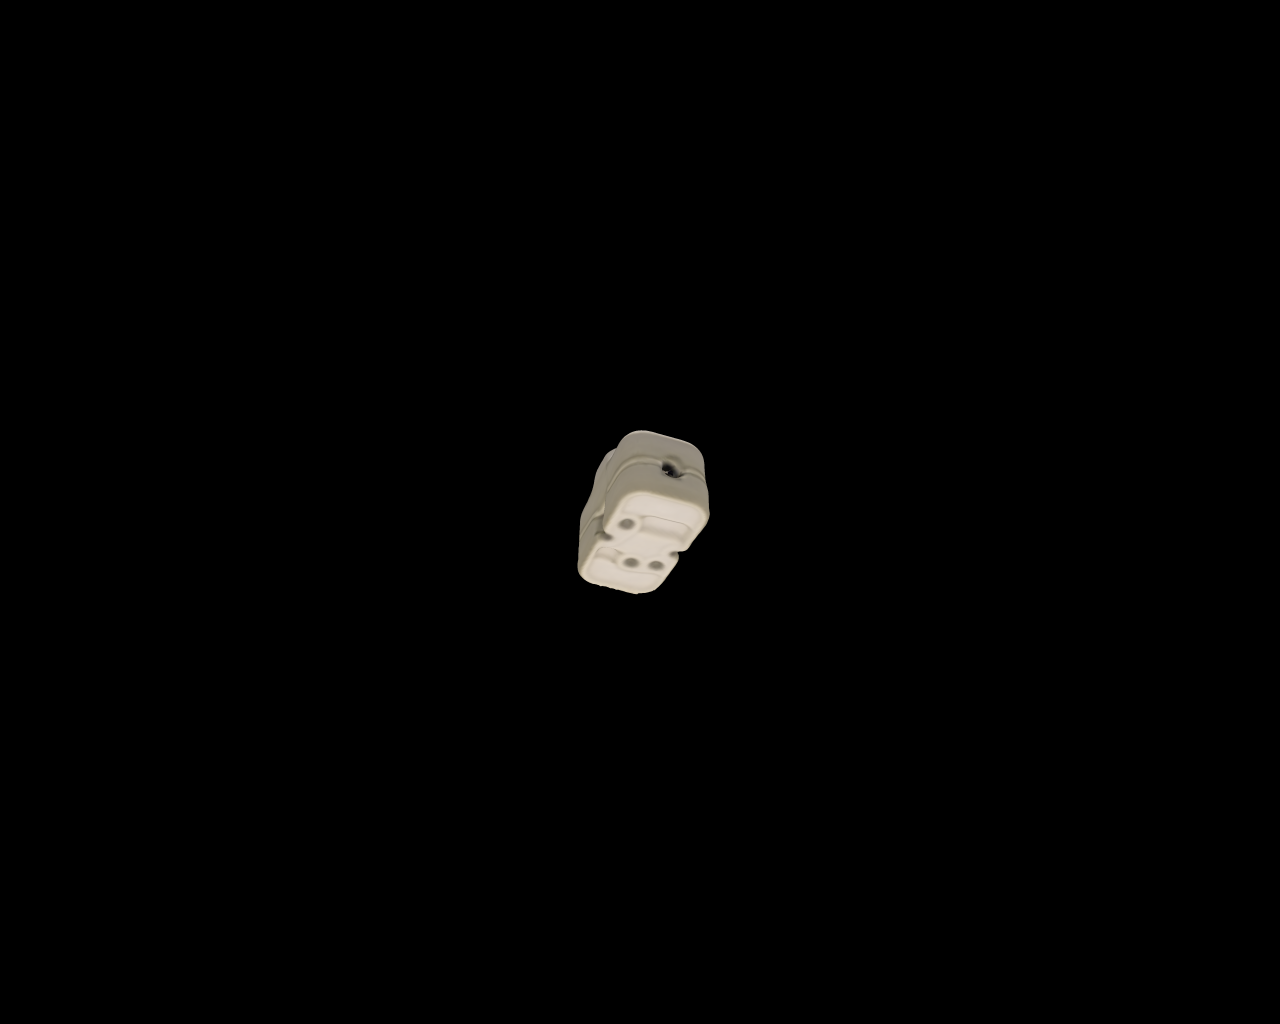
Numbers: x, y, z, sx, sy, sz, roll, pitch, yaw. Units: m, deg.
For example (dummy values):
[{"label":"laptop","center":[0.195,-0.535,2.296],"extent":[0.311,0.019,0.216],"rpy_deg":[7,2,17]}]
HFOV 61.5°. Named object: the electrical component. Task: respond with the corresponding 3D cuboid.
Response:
[{"label":"electrical component","center":[0.001,-0.003,0.650],"extent":[0.054,0.059,0.095],"rpy_deg":[14,-42,-16]}]
